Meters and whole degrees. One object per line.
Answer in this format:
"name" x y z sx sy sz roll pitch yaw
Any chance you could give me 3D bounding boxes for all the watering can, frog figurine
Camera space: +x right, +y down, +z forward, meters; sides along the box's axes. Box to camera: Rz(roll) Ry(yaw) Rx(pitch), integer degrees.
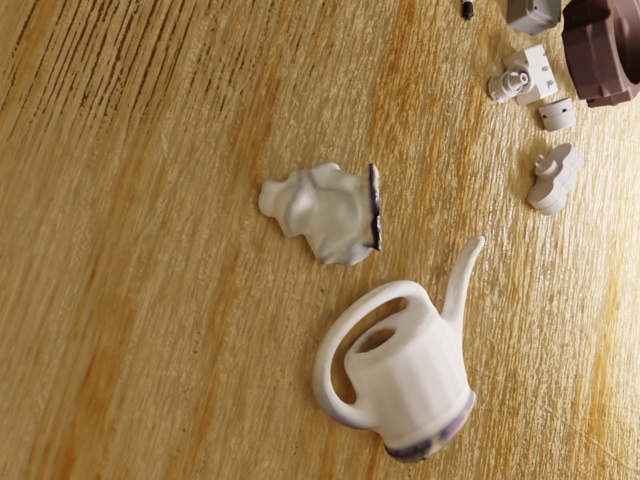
"watering can" 0.149 0.150 0.715 0.351 0.103 0.223 -30 98 -25
"frog figurine" 0.002 -0.034 0.684 0.159 0.123 0.137 -2 95 10
